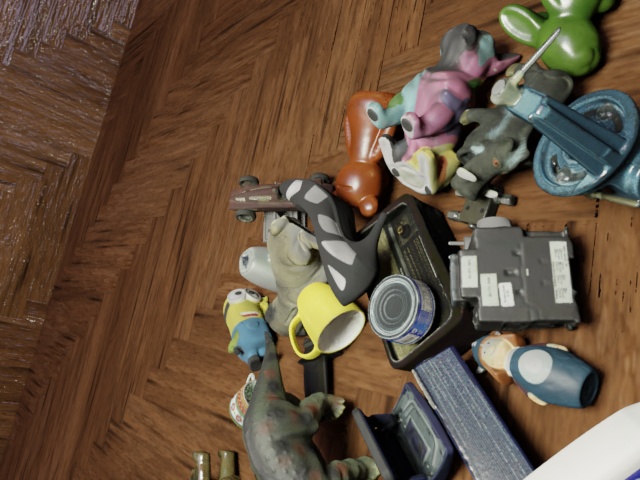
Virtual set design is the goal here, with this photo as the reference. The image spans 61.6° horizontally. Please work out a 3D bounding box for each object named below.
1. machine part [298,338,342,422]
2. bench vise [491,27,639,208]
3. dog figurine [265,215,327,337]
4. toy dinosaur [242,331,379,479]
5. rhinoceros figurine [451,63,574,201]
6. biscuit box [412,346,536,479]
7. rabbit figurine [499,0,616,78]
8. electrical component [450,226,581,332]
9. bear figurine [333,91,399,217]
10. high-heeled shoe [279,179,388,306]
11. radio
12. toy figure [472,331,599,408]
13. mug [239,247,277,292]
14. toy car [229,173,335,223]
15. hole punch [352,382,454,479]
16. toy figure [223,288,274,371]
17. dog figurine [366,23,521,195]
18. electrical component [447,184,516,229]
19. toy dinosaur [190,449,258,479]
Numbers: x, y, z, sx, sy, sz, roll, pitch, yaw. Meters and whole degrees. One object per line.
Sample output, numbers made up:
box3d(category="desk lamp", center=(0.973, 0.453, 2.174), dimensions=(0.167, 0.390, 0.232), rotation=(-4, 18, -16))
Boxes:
box3d(category="machine part", center=(-0.001, 0.219, 0.868), dimensions=(0.084, 0.039, 0.139), rotation=(-22, 56, 38))
box3d(category="bench vise", center=(0.272, -0.086, 0.522), dimensions=(0.128, 0.240, 0.224), rotation=(-56, 24, 23))
box3d(category="dog figurine", center=(-0.056, 0.067, 0.902), dimensions=(0.190, 0.172, 0.121), rotation=(-57, 28, 5))
box3d(category="toy dinosaur", center=(-0.034, 0.286, 0.719), dimensions=(0.131, 0.192, 0.405), rotation=(-50, 59, 13))
box3d(category="rhinoceros figurine", center=(0.240, -0.134, 0.687), dimensions=(0.190, 0.073, 0.112), rotation=(-50, 40, 12))
box3d(category="biscuit box", center=(0.182, 0.222, 0.609), dimensions=(0.063, 0.059, 0.203), rotation=(-31, 46, 5))
box3d(category="rabbit figurine", center=(0.303, -0.288, 0.666), dimensions=(0.159, 0.121, 0.170), rotation=(15, 101, 56))
box3d(category="electrical component", center=(0.217, 0.044, 0.613), dimensions=(0.134, 0.058, 0.115), rotation=(0, 68, 13))
box3d(category="bear figurine", center=(0.093, -0.138, 0.874), dimensions=(0.120, 0.132, 0.195), rotation=(13, 102, 54))
box3d(category="high-heeled shoe", center=(-0.002, -0.002, 0.803), dimensions=(0.249, 0.086, 0.145), rotation=(23, 82, 44))
box3d(category="radio", center=(0.134, 0.055, 0.745), dimensions=(0.131, 0.073, 0.230), rotation=(-44, 45, 30))
box3d(category="toy figure", center=(0.231, 0.139, 0.607), dimensions=(0.064, 0.057, 0.155), rotation=(-39, 28, -24))
box3d(category="mug", center=(-0.088, 0.049, 0.994), dimensions=(0.109, 0.107, 0.081), rotation=(-29, 54, 43))
box3d(category="toy car", center=(-0.071, -0.080, 0.992), dimensions=(0.202, 0.053, 0.089), rotation=(0, 68, 6))
box3d(category="hole punch", center=(0.109, 0.257, 0.673), dimensions=(0.092, 0.115, 0.142), rotation=(-29, 45, -6))
box3d(category="toy figure", center=(-0.139, 0.170, 1.024), dimensions=(0.089, 0.082, 0.180), rotation=(-48, 45, 23))
box3d(category="dog figurine", center=(0.190, -0.193, 0.774), dimensions=(0.219, 0.191, 0.109), rotation=(-38, 35, -14))
box3d(category="electrical component", center=(0.218, -0.045, 0.730), dimensions=(0.094, 0.021, 0.063), rotation=(17, 88, 52))
box3d(category="toy dinosaur", center=(-0.132, 0.474, 0.866), dimensions=(0.472, 0.105, 0.198), rotation=(-1, 80, 60))
